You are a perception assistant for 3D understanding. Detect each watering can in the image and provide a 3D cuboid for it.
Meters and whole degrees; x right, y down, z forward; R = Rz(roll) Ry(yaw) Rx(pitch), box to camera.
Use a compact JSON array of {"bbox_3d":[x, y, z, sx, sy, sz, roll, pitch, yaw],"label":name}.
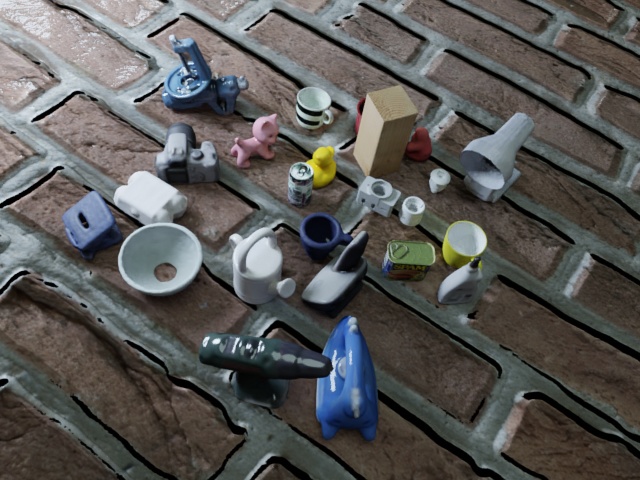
[{"bbox_3d":[-0.117,0.047,1.139,0.172,0.194,0.101,24,59,8],"label":"watering can"}]

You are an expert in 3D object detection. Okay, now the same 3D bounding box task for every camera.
[{"bbox_3d":[-0.307,-0.211,1.328,0.143,0.101,0.136,-2,59,-8],"label":"camera"}]

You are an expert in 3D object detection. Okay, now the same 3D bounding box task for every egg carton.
[{"bbox_3d":[-0.373,-0.084,1.261,0.150,0.069,0.107,29,60,11],"label":"egg carton"}]

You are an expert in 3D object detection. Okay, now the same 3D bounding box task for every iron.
[{"bbox_3d":[0.057,0.235,1.076,0.118,0.141,0.258,3,58,-5],"label":"iron"}]

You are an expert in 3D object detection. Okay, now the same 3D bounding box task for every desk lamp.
[{"bbox_3d":[0.410,-0.187,1.336,0.117,0.213,0.203,39,62,17],"label":"desk lamp"}]

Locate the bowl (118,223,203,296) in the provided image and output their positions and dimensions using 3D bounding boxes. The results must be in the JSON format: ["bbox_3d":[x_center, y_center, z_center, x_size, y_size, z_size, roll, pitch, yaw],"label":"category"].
[{"bbox_3d":[-0.323,0.051,1.181,0.167,0.075,0.167,3,58,-5],"label":"bowl"}]

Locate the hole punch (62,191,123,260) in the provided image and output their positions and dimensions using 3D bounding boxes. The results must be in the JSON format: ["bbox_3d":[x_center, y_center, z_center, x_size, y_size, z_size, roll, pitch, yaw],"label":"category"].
[{"bbox_3d":[-0.482,-0.032,1.203,0.101,0.091,0.108,-29,66,-22],"label":"hole punch"}]

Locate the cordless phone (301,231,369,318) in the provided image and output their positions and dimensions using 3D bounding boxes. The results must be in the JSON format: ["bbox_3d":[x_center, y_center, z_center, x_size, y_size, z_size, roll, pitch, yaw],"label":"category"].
[{"bbox_3d":[0.038,0.061,1.154,0.094,0.185,0.148,33,60,13],"label":"cordless phone"}]

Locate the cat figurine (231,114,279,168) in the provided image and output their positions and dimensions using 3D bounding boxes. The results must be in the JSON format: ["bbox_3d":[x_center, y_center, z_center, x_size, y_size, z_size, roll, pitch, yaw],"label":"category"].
[{"bbox_3d":[-0.148,-0.245,1.359,0.128,0.118,0.067,-26,65,-21],"label":"cat figurine"}]

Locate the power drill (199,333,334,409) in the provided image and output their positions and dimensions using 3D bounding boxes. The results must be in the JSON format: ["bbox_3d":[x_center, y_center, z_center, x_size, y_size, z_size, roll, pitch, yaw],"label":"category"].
[{"bbox_3d":[-0.097,0.231,1.020,0.229,0.208,0.075,12,58,1],"label":"power drill"}]

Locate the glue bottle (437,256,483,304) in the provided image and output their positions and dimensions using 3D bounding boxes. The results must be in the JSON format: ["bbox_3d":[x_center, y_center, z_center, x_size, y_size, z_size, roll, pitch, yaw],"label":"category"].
[{"bbox_3d":[0.300,0.081,1.182,0.078,0.173,0.037,-2,59,-8],"label":"glue bottle"}]

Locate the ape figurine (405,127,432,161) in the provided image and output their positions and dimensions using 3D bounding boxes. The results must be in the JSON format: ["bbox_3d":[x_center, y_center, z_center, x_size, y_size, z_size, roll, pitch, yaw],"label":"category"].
[{"bbox_3d":[0.248,-0.245,1.423,0.078,0.092,0.076,-26,65,-21],"label":"ape figurine"}]

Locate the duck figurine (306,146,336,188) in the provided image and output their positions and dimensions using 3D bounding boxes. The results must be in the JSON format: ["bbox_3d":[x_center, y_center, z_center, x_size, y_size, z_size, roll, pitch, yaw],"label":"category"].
[{"bbox_3d":[0.000,-0.180,1.356,0.077,0.086,0.105,35,61,15],"label":"duck figurine"}]

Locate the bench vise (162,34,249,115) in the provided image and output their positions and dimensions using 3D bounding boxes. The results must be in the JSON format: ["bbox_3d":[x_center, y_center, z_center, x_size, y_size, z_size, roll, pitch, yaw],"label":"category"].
[{"bbox_3d":[-0.283,-0.407,1.382,0.208,0.220,0.121,-16,62,-16],"label":"bench vise"}]

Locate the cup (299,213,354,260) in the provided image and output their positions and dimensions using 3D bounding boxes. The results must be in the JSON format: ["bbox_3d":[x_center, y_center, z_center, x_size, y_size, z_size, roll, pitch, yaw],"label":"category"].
[{"bbox_3d":[0.011,0.004,1.239,0.117,0.095,0.092,14,58,2],"label":"cup"}]
